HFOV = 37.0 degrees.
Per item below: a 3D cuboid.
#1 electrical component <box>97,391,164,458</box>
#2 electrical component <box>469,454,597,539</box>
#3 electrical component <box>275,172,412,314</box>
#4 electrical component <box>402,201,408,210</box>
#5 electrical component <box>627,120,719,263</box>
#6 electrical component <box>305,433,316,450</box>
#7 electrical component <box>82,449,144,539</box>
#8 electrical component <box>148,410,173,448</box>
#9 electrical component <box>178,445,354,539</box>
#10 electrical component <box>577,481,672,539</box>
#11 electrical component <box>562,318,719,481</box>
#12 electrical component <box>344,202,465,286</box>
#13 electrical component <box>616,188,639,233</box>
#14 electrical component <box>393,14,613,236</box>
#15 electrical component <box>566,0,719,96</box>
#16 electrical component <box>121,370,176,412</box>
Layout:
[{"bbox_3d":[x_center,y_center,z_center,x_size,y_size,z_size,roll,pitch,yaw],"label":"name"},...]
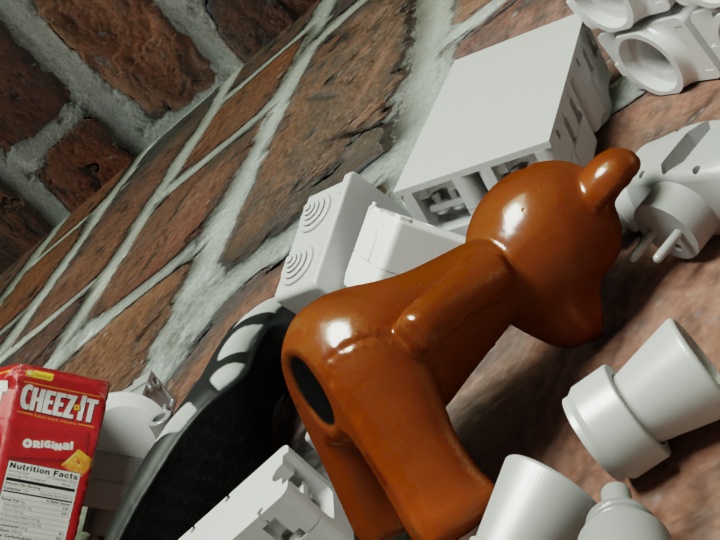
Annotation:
[{"bbox_3d":[-0.188,0.134,0.842,0.080,0.080,0.051,-48,13,-14],"label":"electrical component"},{"bbox_3d":[0.060,0.112,0.424,0.065,0.044,0.044,-54,20,-17],"label":"electrical component"},{"bbox_3d":[0.000,0.000,0.696,0.048,0.100,0.099,-20,44,47],"label":"electrical component"},{"bbox_3d":[0.061,-0.067,0.825,0.062,0.043,0.043,-40,18,17],"label":"electrical component"},{"bbox_3d":[0.162,-0.033,0.529,0.079,0.043,0.077,-48,18,-15],"label":"electrical component"},{"bbox_3d":[-0.009,0.066,0.614,0.047,0.076,0.065,-33,20,28],"label":"electrical component"},{"bbox_3d":[-0.176,0.170,0.768,0.047,0.066,0.076,-11,65,59],"label":"electrical component"},{"bbox_3d":[-0.124,0.126,0.741,0.048,0.062,0.048,-22,20,9],"label":"electrical component"},{"bbox_3d":[-0.049,0.145,0.550,0.089,0.056,0.050,-43,16,11],"label":"electrical component"},{"bbox_3d":[0.095,0.099,0.387,0.035,0.035,0.061,-36,17,21],"label":"electrical component"},{"bbox_3d":[0.116,0.053,0.431,0.055,0.045,0.045,-38,18,16],"label":"electrical component"},{"bbox_3d":[0.046,0.006,0.632,0.062,0.096,0.061,-141,70,-72],"label":"electrical component"},{"bbox_3d":[0.141,-0.033,0.591,0.061,0.035,0.035,-44,17,8],"label":"electrical component"},{"bbox_3d":[0.104,-0.093,0.726,0.105,0.060,0.186,-16,29,29],"label":"electrical component"},{"bbox_3d":[0.205,-0.169,0.646,0.060,0.105,0.186,-47,18,-12],"label":"electrical component"},{"bbox_3d":[-0.197,0.125,0.940,0.055,0.048,0.066,-31,20,13],"label":"electrical component"}]
